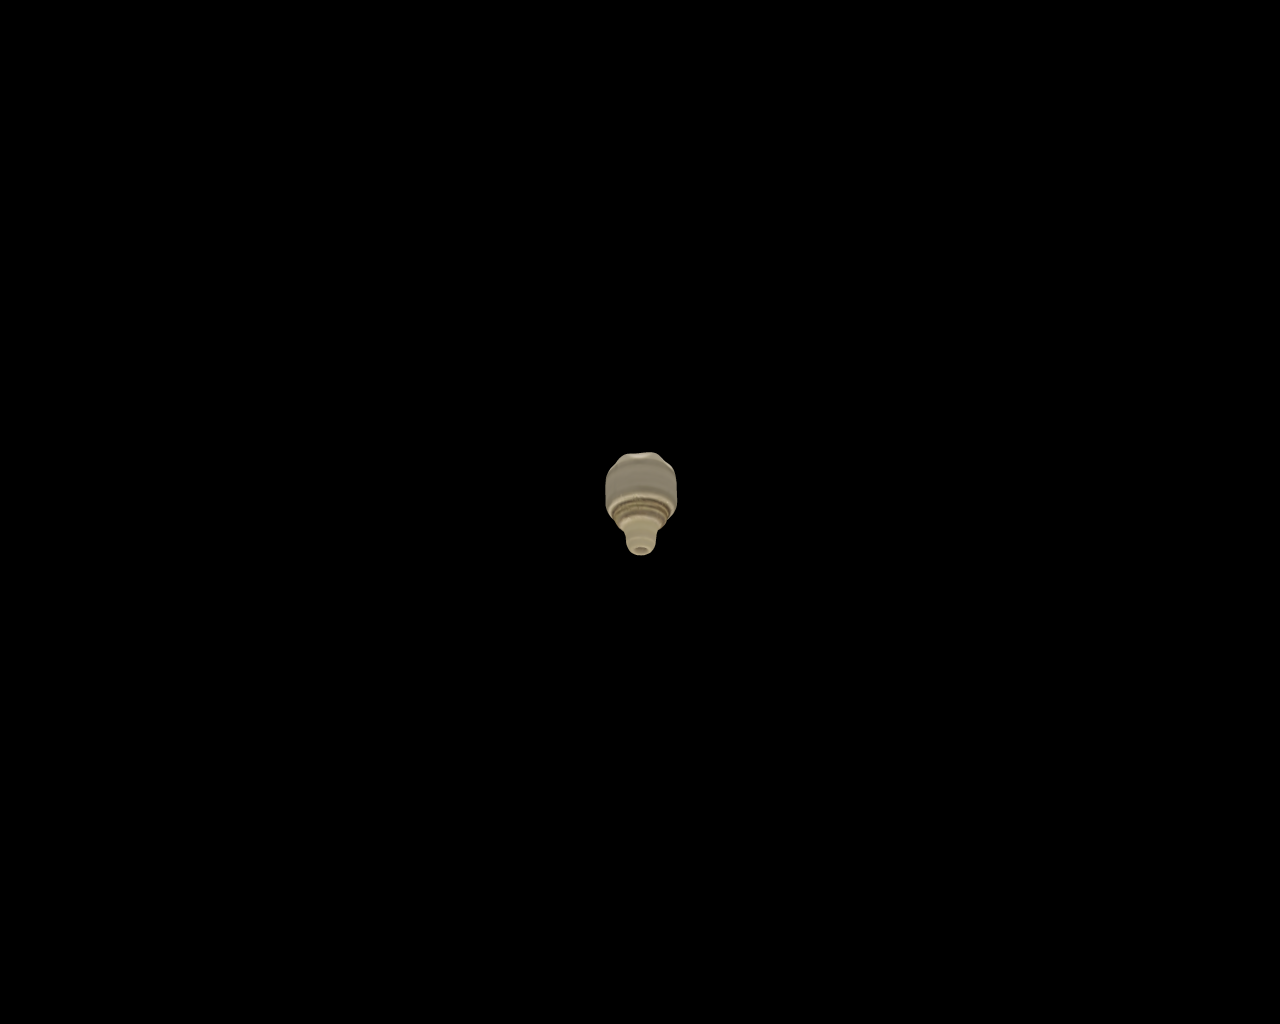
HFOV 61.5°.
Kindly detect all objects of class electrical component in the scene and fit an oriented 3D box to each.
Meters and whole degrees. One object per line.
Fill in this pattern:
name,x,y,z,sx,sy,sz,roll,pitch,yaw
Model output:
electrical component,0.001,-0.003,0.650,0.043,0.062,0.043,0,-31,0
